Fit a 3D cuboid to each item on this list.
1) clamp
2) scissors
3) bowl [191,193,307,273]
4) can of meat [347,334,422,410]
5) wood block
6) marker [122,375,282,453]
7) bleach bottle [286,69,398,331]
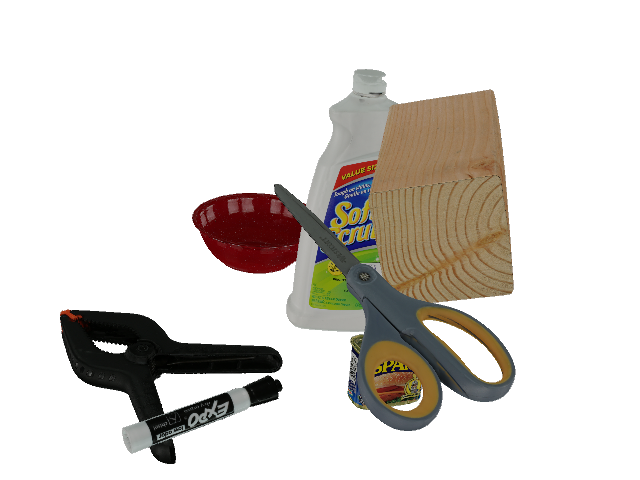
[{"bbox_3d":[-0.151,0.110,0.979,0.210,0.036,0.164,27,39,32],"label":"clamp"},{"bbox_3d":[0.019,0.039,0.624,0.202,0.016,0.096,33,53,24],"label":"scissors"},{"bbox_3d":[-0.079,-0.003,1.321,0.162,0.055,0.162,4,25,-2],"label":"bowl"},{"bbox_3d":[0.087,0.170,1.404,0.102,0.084,0.057,-4,25,-20],"label":"can of meat"},{"bbox_3d":[0.096,-0.039,0.815,0.091,0.090,0.206,-7,23,11],"label":"wood block"},{"bbox_3d":[-0.082,0.122,0.762,0.120,0.020,0.020,-17,8,-26],"label":"marker"},{"bbox_3d":[0.027,-0.038,1.021,0.102,0.251,0.068,3,22,-5],"label":"bleach bottle"}]
